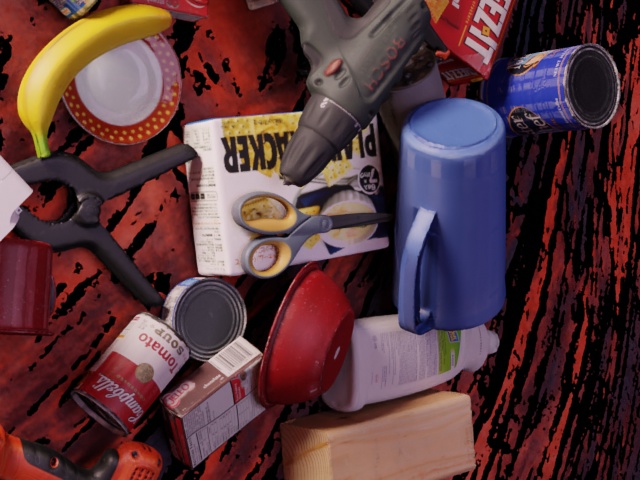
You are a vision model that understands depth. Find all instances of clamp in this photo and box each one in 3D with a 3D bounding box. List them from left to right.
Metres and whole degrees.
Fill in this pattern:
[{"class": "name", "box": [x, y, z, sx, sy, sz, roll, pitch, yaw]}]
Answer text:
[{"class": "clamp", "box": [-0.216, -0.039, 1.010, 0.209, 0.036, 0.164, 21, 85, -32]}, {"class": "clamp", "box": [0.059, -0.215, 1.179, 0.171, 0.039, 0.120, 17, 122, -26]}]

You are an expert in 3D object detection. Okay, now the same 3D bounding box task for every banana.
[{"class": "banana", "box": [-0.218, -0.167, 0.989, 0.197, 0.037, 0.069, -52, 133, -23]}]

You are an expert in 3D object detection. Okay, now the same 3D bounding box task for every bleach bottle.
[{"class": "bleach bottle", "box": [0.115, 0.136, 1.246, 0.250, 0.068, 0.102, -1, 92, -39]}]

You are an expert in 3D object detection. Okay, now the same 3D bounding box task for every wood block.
[{"class": "wood block", "box": [0.067, 0.230, 1.192, 0.205, 0.091, 0.090, -7, 94, -36]}]

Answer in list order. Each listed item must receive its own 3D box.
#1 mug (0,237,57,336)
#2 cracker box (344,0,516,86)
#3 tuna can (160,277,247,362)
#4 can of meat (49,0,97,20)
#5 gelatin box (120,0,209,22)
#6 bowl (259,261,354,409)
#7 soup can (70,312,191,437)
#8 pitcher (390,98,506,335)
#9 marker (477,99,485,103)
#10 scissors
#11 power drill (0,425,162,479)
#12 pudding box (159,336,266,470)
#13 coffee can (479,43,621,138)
[{"class": "mug", "box": [-0.273, 0.043, 0.947, 0.117, 0.093, 0.081, 16, 74, -63]}, {"class": "cracker box", "box": [0.135, -0.307, 1.251, 0.213, 0.072, 0.164, 31, 73, -33]}, {"class": "tuna can", "box": [-0.119, 0.081, 1.088, 0.085, 0.034, 0.086, 0, 90, -36]}, {"class": "can of meat", "box": [-0.228, -0.267, 0.986, 0.084, 0.058, 0.102, 43, 66, -24]}, {"class": "gelatin box", "box": [-0.152, -0.262, 1.063, 0.089, 0.030, 0.073, 5, 87, -36]}, {"class": "bowl", "box": [-0.006, 0.106, 1.103, 0.162, 0.055, 0.162, 19, 90, -75]}, {"class": "soup can", "box": [-0.180, 0.128, 1.022, 0.068, 0.069, 0.102, 51, 62, -25]}, {"class": "pitcher", "box": [0.137, -0.021, 1.154, 0.145, 0.149, 0.243, -11, 131, -7]}, {"class": "marker", "box": [0.171, -0.127, 1.311, 0.020, 0.020, 0.121, 47, 65, -27]}, {"class": "scissors", "box": [-0.007, 0.001, 1.099, 0.201, 0.016, 0.096, 13, 87, -36]}, {"class": "power drill", "box": [-0.255, 0.250, 0.965, 0.187, 0.057, 0.184, 27, 88, -33]}, {"class": "pudding box", "box": [-0.105, 0.164, 1.074, 0.113, 0.039, 0.090, -35, 143, -30]}, {"class": "coffee can", "box": [0.282, -0.182, 1.317, 0.102, 0.141, 0.103, 0, 91, -37]}]
